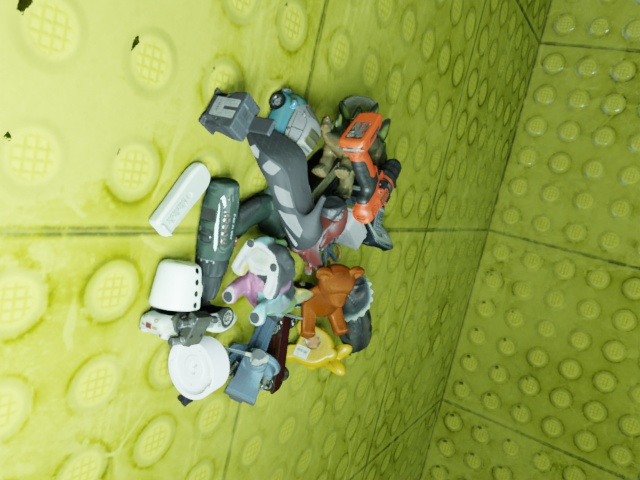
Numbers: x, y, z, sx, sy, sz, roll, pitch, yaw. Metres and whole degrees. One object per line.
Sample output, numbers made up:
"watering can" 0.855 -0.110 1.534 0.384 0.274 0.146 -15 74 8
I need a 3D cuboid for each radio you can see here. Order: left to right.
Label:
"radio" -0.019 -0.088 1.218 0.229 0.073 0.130 -51 144 -33

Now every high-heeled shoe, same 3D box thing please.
"high-heeled shoe" -0.076 -0.099 1.021 0.086 0.249 0.145 -25 157 -41

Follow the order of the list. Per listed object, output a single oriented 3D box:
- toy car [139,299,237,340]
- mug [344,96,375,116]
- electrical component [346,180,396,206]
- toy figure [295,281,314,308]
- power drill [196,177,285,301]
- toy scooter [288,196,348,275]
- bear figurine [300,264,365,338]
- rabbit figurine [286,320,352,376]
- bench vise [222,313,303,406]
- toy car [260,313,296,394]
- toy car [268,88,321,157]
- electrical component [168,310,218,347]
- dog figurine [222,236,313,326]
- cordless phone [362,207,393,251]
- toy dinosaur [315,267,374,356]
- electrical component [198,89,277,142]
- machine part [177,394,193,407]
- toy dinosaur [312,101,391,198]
"toy car" -0.233 0.144 0.976 0.201 0.074 0.056 6 97 -60
"mug" 0.097 -0.291 1.315 0.109 0.081 0.107 -54 158 -40
"electrical component" 0.120 -0.133 1.394 0.134 0.115 0.058 -44 136 -40
"toy figure" -0.066 0.135 1.280 0.154 0.058 0.064 -12 90 -56
"power drill" -0.155 -0.015 1.034 0.207 0.086 0.231 -20 123 -47
"toy scooter" -0.002 -0.003 1.143 0.184 0.075 0.135 -41 140 -40
"bear figurine" 0.027 0.134 1.190 0.196 0.120 0.132 133 -47 -61
"rabbit figurine" 0.000 0.287 1.407 0.173 0.162 0.122 85 20 -65
"bench vise" -0.132 0.230 1.123 0.223 0.129 0.241 99 11 -52
"toy car" -0.105 0.267 1.287 0.089 0.053 0.202 -18 117 -68
"toy car" -0.053 -0.214 1.064 0.109 0.103 0.161 41 68 -58
"electrical component" -0.212 0.151 0.906 0.094 0.021 0.063 5 115 -62
"dog figurine" -0.083 0.079 1.054 0.219 0.109 0.191 -4 119 -66
"cordless phone" 0.172 -0.067 1.558 0.146 0.089 0.184 17 86 -61
"toy dinosaur" 0.088 0.217 1.436 0.192 0.131 0.404 -97 175 -58
"electrical component" -0.137 -0.206 0.906 0.075 0.119 0.047 -63 150 -12
"machine part" -0.252 0.250 1.040 0.084 0.039 0.138 -22 122 -60
"toy dinosaur" 0.097 -0.189 1.193 0.471 0.105 0.198 30 75 -66
